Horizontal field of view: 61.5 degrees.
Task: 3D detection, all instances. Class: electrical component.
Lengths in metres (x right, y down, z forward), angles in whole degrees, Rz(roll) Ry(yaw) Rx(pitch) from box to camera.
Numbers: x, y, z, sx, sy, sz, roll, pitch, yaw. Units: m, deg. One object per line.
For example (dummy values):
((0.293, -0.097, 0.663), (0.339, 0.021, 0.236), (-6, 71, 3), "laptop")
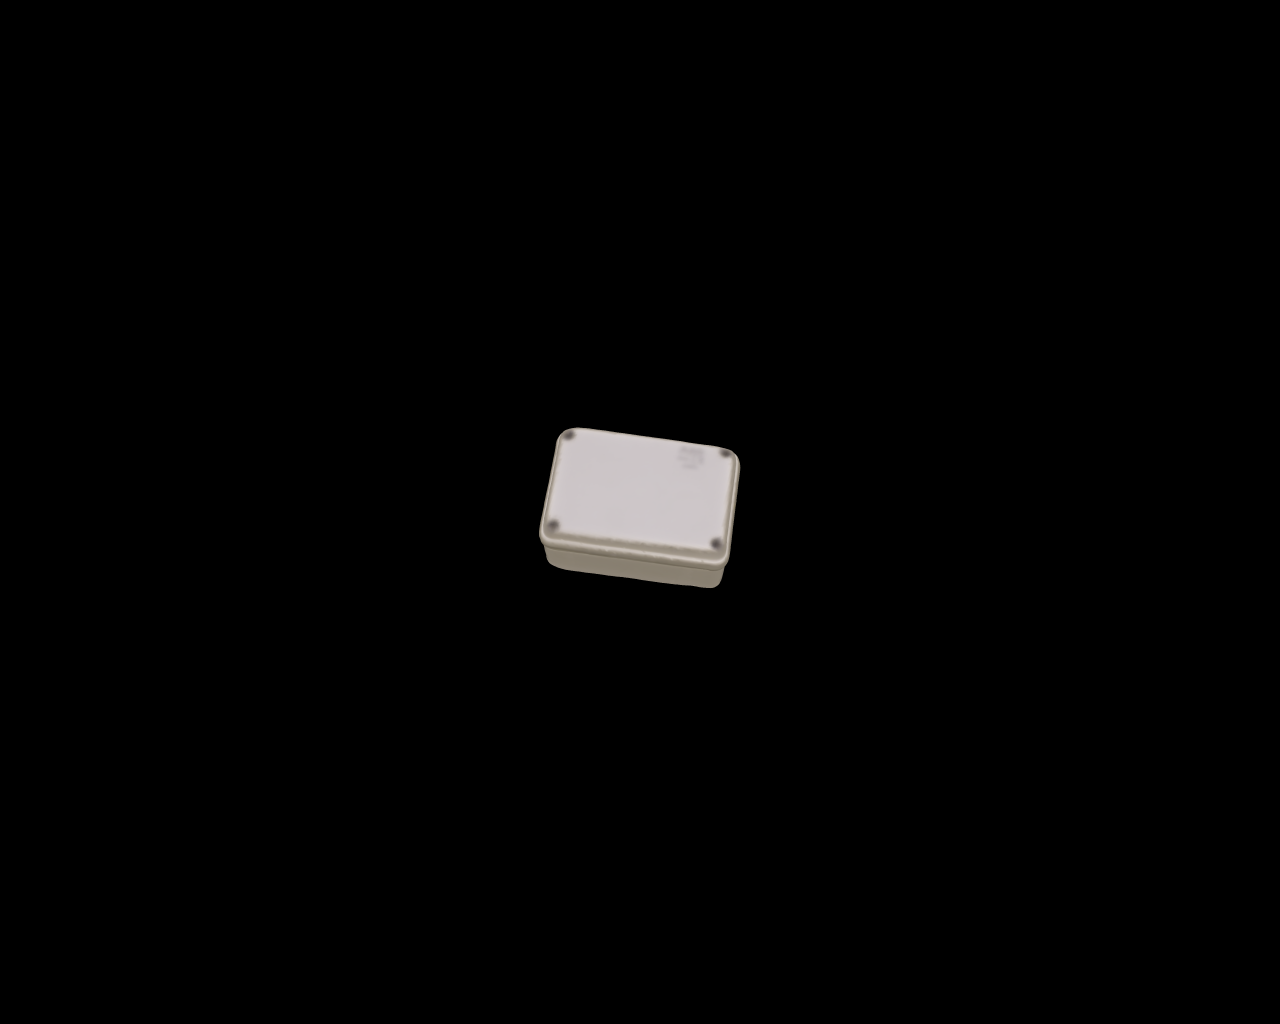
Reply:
((0.001, -0.003, 0.650), (0.113, 0.078, 0.057), (8, -23, 3), "electrical component")
